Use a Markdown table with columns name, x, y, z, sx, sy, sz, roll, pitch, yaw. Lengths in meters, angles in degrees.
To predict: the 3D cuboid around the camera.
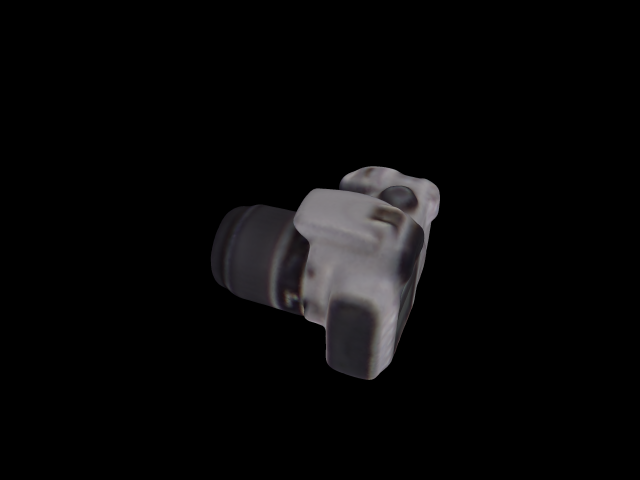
| name | x | y | z | sx | sy | sz | roll | pitch | yaw |
| --- | --- | --- | --- | --- | --- | --- | --- | --- | --- |
| camera | 0.004 | 0.001 | 0.400 | 0.136 | 0.101 | 0.143 | 14 | 43 | 15 |
